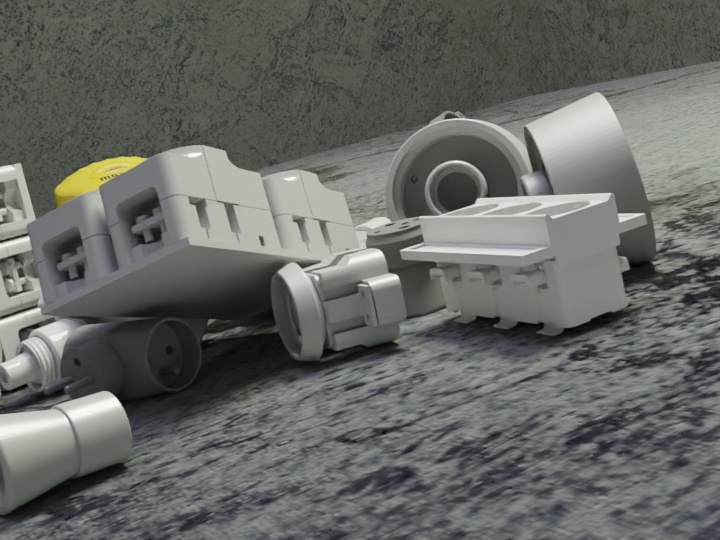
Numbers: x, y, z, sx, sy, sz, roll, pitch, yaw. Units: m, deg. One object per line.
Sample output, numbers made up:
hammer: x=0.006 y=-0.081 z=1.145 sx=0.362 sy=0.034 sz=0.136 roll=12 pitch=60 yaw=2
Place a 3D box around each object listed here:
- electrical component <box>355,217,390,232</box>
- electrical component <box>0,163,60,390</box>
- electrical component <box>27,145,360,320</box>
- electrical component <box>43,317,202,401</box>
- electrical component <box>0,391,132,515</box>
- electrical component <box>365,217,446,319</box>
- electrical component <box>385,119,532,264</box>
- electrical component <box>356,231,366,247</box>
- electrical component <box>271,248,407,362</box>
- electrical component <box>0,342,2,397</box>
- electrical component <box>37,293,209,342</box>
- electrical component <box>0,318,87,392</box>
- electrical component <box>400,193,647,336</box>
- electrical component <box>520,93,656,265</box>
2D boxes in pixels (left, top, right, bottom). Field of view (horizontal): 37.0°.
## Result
electrical component: x=0.006 y=-0.014 z=0.832 sx=0.043 sy=0.043 sz=0.062 roll=-5 pitch=14 yaw=43
electrical component: x=-0.273 y=0.008 z=0.766 sx=0.089 sy=0.150 sz=0.062 roll=-6 pitch=11 yaw=40
electrical component: x=-0.091 y=-0.017 z=0.642 sx=0.105 sy=0.060 sz=0.186 roll=-23 pitch=-14 yaw=26
electrical component: x=-0.146 y=0.057 z=0.626 sx=0.077 sy=0.043 sz=0.079 roll=-6 pitch=12 yaw=38
electrical component: x=-0.138 y=0.079 z=0.488 sx=0.065 sy=0.044 sz=0.044 roll=-15 pitch=8 yaw=-39
electrical component: x=0.030 y=-0.002 z=0.681 sx=0.045 sy=0.055 sz=0.045 roll=-14 pitch=11 yaw=3
electrical component: x=0.069 y=-0.052 z=0.734 sx=0.108 sy=0.108 sz=0.060 roll=-12 pitch=-1 yaw=12
electrical component: x=0.000 y=0.000 z=0.748 sx=0.079 sy=0.044 sz=0.077 roll=-9 pitch=10 yaw=27
electrical component: x=-0.016 y=0.020 z=0.614 sx=0.057 sy=0.058 sz=0.078 roll=-14 pitch=8 yaw=-20
electrical component: x=-0.271 y=0.050 z=0.699 sx=0.056 sy=0.089 sz=0.050 roll=-13 pitch=9 yaw=1
electrical component: x=-0.158 y=0.019 z=0.732 sx=0.100 sy=0.048 sz=0.100 roll=-5 pitch=-28 yaw=43
electrical component: x=-0.204 y=0.059 z=0.698 sx=0.062 sy=0.043 sz=0.043 roll=-23 pitch=13 yaw=-41
electrical component: x=0.088 y=-0.005 z=0.589 sx=0.079 sy=0.063 sz=0.121 roll=-18 pitch=10 yaw=-25
electrical component: x=0.133 y=-0.048 z=0.660 sx=0.060 sy=0.108 sz=0.108 roll=-19 pitch=9 yaw=5
